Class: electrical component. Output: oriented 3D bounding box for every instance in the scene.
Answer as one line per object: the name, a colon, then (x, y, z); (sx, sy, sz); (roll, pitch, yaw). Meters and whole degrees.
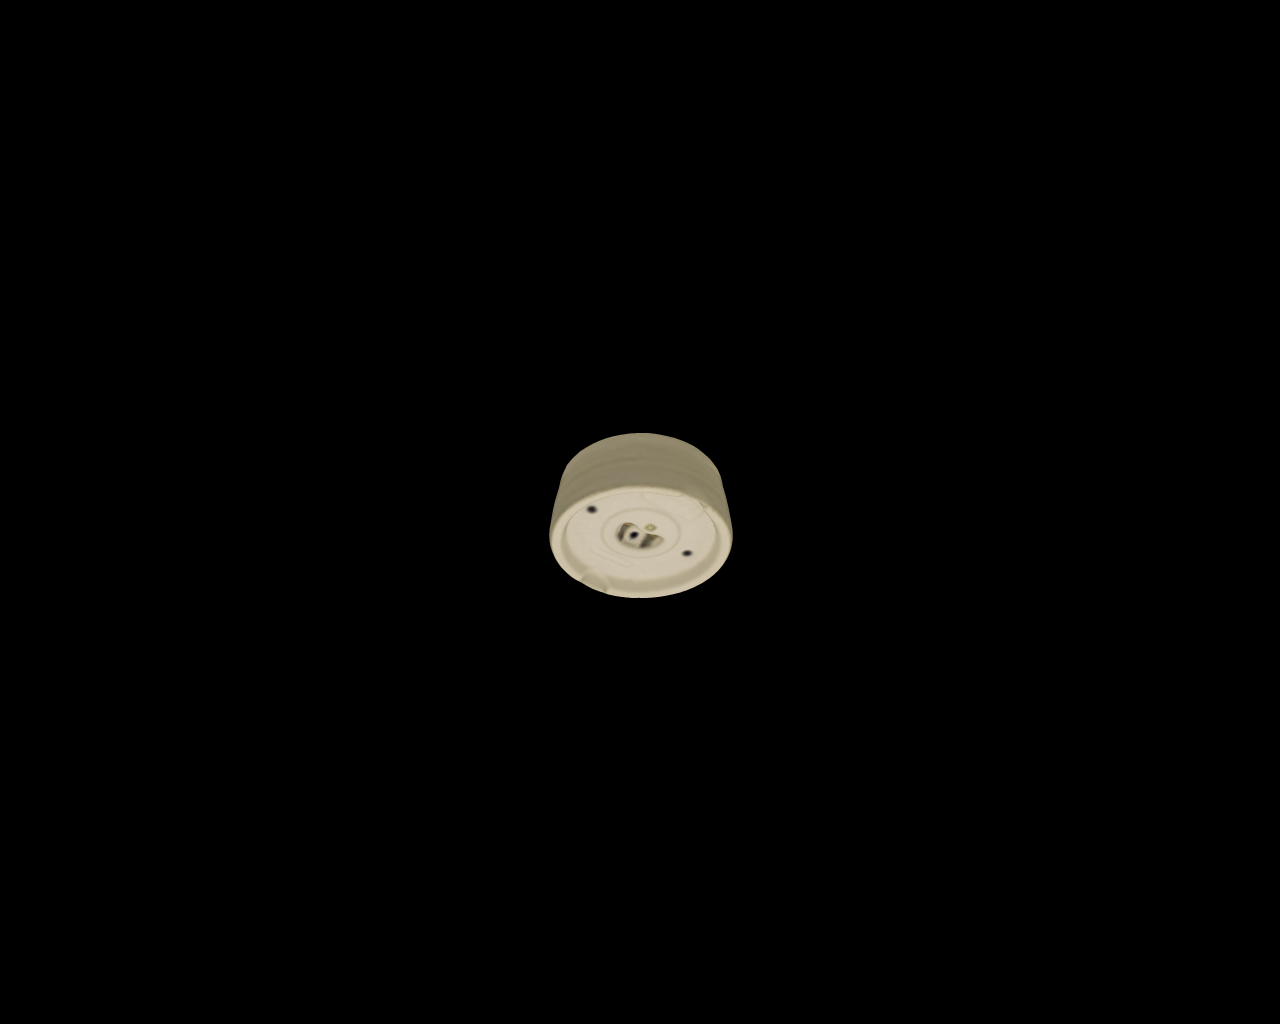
electrical component: (0.001, -0.003, 0.650); (0.108, 0.060, 0.108); (0, -40, 0)
